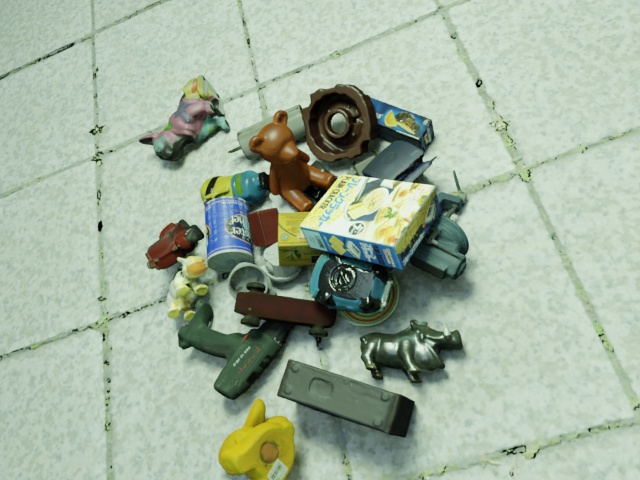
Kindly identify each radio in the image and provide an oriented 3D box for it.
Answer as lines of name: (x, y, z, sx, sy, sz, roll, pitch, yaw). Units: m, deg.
radio: (0.045, 0.283, 0.967, 0.230, 0.131, 0.073, 10, 73, 23)

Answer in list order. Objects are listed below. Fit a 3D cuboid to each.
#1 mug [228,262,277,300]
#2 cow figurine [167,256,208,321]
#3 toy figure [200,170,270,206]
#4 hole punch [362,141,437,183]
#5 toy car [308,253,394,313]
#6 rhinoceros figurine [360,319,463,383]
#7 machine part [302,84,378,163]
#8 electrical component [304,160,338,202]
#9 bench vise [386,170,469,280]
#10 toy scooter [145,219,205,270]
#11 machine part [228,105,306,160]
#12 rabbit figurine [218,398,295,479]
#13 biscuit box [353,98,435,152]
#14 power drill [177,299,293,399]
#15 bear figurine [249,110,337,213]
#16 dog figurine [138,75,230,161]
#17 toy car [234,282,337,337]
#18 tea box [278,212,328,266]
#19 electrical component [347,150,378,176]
mug: (-0.144, 0.088, 1.141, 0.109, 0.107, 0.080, 21, 93, -14)
cow figurine: (-0.288, 0.088, 1.172, 0.167, 0.068, 0.098, -63, 34, 27)
toy figure: (-0.196, -0.118, 1.263, 0.180, 0.082, 0.089, -16, 44, 20)
hole punch: (0.159, -0.147, 1.116, 0.142, 0.116, 0.092, -40, 96, -5)
toy car: (0.068, 0.088, 1.037, 0.162, 0.102, 0.109, 10, 78, 23)
rhinoceros figurine: (0.168, 0.203, 1.000, 0.190, 0.073, 0.112, -8, 54, 18)
machine part: (0.045, -0.261, 1.202, 0.180, 0.056, 0.179, 9, 108, 27)
electrical component: (-0.016, -0.141, 1.229, 0.075, 0.047, 0.119, -42, 62, -3)
bench vise: (0.207, -0.023, 1.064, 0.224, 0.128, 0.240, 19, 54, 35)
toy scooter: (-0.336, 0.014, 1.207, 0.135, 0.075, 0.184, -41, 18, -15)
machine part: (-0.110, -0.259, 1.298, 0.243, 0.079, 0.079, -23, 61, 8)
rabbit figurine: (-0.129, 0.376, 0.988, 0.173, 0.122, 0.162, -30, 26, 49)
biscuit box: (0.156, -0.265, 1.216, 0.203, 0.062, 0.059, 28, 77, 27)
power drill: (-0.177, 0.198, 1.119, 0.207, 0.085, 0.232, 23, 68, 19)
bear figurine: (-0.056, -0.158, 1.106, 0.132, 0.195, 0.120, 32, 70, 24)
dog figurine: (-0.359, -0.302, 1.389, 0.219, 0.108, 0.192, -26, 62, 9)
toy car: (-0.068, 0.139, 1.067, 0.202, 0.053, 0.089, 8, 72, -6)
tea box: (-0.002, -0.003, 1.111, 0.170, 0.068, 0.098, -1, 47, 0)
electrical component: (0.113, -0.155, 1.195, 0.102, 0.045, 0.078, -33, 89, 5)
